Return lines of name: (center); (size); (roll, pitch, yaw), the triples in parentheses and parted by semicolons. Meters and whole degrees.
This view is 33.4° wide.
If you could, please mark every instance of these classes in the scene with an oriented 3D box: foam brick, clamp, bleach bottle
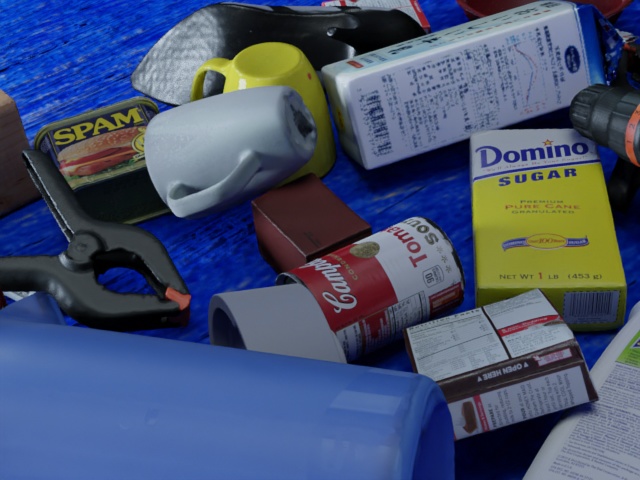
foam brick: (-0.005, 0.001, 0.728); (0.053, 0.051, 0.078); (-25, 43, -19)
clamp: (-0.160, 0.004, 0.721); (0.171, 0.039, 0.120); (19, 65, 2)
bleach bottle: (0.191, 0.099, 0.579); (0.103, 0.068, 0.250); (21, 45, 28)
clamp: (0.277, -0.093, 0.814); (0.164, 0.036, 0.210); (-3, 39, -1)

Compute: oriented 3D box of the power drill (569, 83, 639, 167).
power drill: (0.290, -0.086, 0.722); (0.187, 0.057, 0.185); (-20, 30, -22)

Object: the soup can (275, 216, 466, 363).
soup can: (0.032, 0.033, 0.672); (0.102, 0.068, 0.069); (-23, 43, -21)

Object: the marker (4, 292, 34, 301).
marker: (-0.232, 0.025, 0.754); (0.121, 0.020, 0.020); (20, 46, 27)

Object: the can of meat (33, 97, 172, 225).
can of meat: (-0.157, -0.054, 0.810); (0.102, 0.057, 0.084); (-19, 45, -14)

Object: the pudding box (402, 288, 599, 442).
pudding box: (0.097, 0.068, 0.601); (0.090, 0.039, 0.113); (-18, 10, 4)

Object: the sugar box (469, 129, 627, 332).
sugar box: (0.150, -0.013, 0.728); (0.093, 0.048, 0.176); (-1, 41, 6)

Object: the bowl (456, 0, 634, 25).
bowl: (0.196, -0.205, 0.942); (0.162, 0.055, 0.162); (-4, 40, 3)

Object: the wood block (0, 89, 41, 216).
wood block: (-0.325, -0.041, 0.790); (0.205, 0.090, 0.091); (-31, 45, -26)

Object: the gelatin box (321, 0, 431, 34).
gelatin box: (0.049, -0.193, 0.968); (0.089, 0.030, 0.073); (-10, 41, -5)

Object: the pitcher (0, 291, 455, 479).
pitcher: (-0.068, 0.117, 0.490); (0.243, 0.149, 0.144); (3, 17, 18)

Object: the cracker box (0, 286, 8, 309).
cracker box: (-0.229, 0.077, 0.580); (0.072, 0.164, 0.213); (-8, 40, 1)
